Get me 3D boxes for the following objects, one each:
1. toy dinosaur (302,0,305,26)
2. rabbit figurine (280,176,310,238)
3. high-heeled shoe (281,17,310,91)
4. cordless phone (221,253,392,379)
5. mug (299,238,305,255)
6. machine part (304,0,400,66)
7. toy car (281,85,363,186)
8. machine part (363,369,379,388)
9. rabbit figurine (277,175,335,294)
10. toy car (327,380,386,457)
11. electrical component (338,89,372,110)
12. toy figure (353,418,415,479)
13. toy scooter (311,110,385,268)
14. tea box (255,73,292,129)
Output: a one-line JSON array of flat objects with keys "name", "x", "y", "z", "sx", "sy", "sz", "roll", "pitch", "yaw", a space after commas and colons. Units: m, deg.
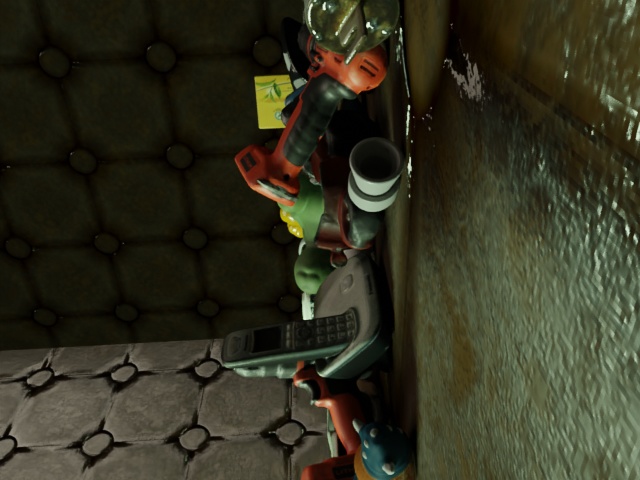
[{"name": "toy dinosaur", "x": 0.000, "y": -0.375, "z": 0.716, "sx": 0.472, "sy": 0.105, "sz": 0.198, "roll": -77, "pitch": -17, "yaw": -53}, {"name": "rabbit figurine", "x": -0.004, "y": -0.061, "z": 1.023, "sx": 0.162, "sy": 0.122, "sz": 0.173, "roll": -57, "pitch": -28, "yaw": 14}, {"name": "high-heeled shoe", "x": -0.008, "y": -0.213, "z": 0.850, "sx": 0.248, "sy": 0.086, "sz": 0.145, "roll": 63, "pitch": 156, "yaw": 5}, {"name": "cordless phone", "x": -0.016, "y": 0.091, "z": 0.612, "sx": 0.147, "sy": 0.184, "sz": 0.088, "roll": -94, "pitch": -4, "yaw": -53}, {"name": "mug", "x": 0.020, "y": 0.011, "z": 0.964, "sx": 0.107, "sy": 0.110, "sz": 0.081, "roll": 106, "pitch": 178, "yaw": -53}, {"name": "machine part", "x": 0.022, "y": -0.243, "z": 0.462, "sx": 0.079, "sy": 0.079, "sz": 0.243, "roll": 88, "pitch": 179, "yaw": -56}, {"name": "toy car", "x": 0.020, "y": -0.139, "z": 0.734, "sx": 0.102, "sy": 0.109, "sz": 0.162, "roll": 39, "pitch": -150, "yaw": -59}, {"name": "machine part", "x": 0.049, "y": 0.138, "z": 0.786, "sx": 0.179, "sy": 0.056, "sz": 0.179, "roll": -178, "pitch": 86, "yaw": -89}, {"name": "rabbit figurine", "x": -0.002, "y": -0.002, "z": 0.827, "sx": 0.159, "sy": 0.121, "sz": 0.170, "roll": 23, "pitch": -103, "yaw": -72}, {"name": "toy car", "x": 0.048, "y": 0.270, "z": 0.651, "sx": 0.056, "sy": 0.074, "sz": 0.202, "roll": 95, "pitch": 173, "yaw": -59}, {"name": "electrical component", "x": 0.037, "y": -0.199, "z": 0.635, "sx": 0.102, "sy": 0.045, "sz": 0.078, "roll": -94, "pitch": -1, "yaw": -56}, {"name": "toy figure", "x": 0.055, "y": 0.212, "z": 0.488, "sx": 0.058, "sy": 0.064, "sz": 0.154, "roll": -39, "pitch": -36, "yaw": -42}, {"name": "toy scooter", "x": 0.027, "y": -0.046, "z": 0.601, "sx": 0.135, "sy": 0.075, "sz": 0.184, "roll": 103, "pitch": 165, "yaw": -50}, {"name": "tea box", "x": -0.032, "y": -0.263, "z": 1.001, "sx": 0.068, "sy": 0.170, "sz": 0.098, "roll": -95, "pitch": 1, "yaw": -71}]
